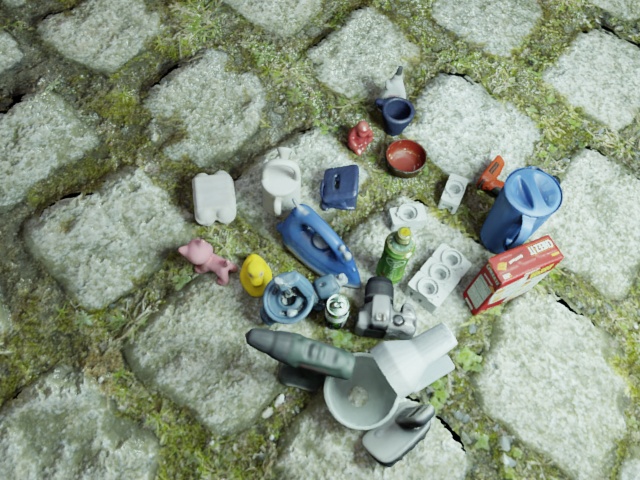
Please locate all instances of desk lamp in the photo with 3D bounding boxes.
[{"bbox_3d":[0.204,0.257,1.232,0.203,0.213,0.117,-27,68,-15],"label":"desk lamp"}]

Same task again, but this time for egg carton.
[{"bbox_3d":[-0.270,-0.107,1.465,0.107,0.069,0.150,-9,64,-7],"label":"egg carton"}]

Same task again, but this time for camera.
[{"bbox_3d":[0.155,0.155,1.343,0.143,0.101,0.137,6,63,0],"label":"camera"}]

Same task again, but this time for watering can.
[{"bbox_3d":[-0.099,-0.151,1.428,0.101,0.194,0.172,-15,65,-10],"label":"watering can"}]

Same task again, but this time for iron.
[{"bbox_3d":[0.013,0.005,1.386,0.258,0.141,0.119,42,69,16],"label":"iron"}]

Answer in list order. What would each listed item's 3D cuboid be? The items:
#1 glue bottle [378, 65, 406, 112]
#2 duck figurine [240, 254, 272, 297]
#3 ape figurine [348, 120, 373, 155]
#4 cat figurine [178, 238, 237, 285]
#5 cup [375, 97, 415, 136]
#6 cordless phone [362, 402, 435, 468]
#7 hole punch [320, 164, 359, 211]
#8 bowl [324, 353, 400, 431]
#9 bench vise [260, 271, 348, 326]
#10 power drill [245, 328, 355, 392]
[{"bbox_3d":[0.207,-0.421,1.591,0.078,0.173,0.037,-4,64,-5],"label":"glue bottle"},{"bbox_3d":[-0.155,0.076,1.372,0.077,0.086,0.104,-9,64,-7],"label":"duck figurine"},{"bbox_3d":[0.111,-0.289,1.566,0.078,0.092,0.076,-17,66,-11],"label":"ape figurine"},{"bbox_3d":[-0.267,0.041,1.365,0.127,0.118,0.067,23,65,8],"label":"cat figurine"},{"bbox_3d":[0.199,-0.341,1.595,0.117,0.095,0.092,30,66,11],"label":"cup"},{"bbox_3d":[0.167,0.392,1.179,0.148,0.185,0.094,-39,72,-20],"label":"cordless phone"},{"bbox_3d":[0.051,-0.138,1.487,0.101,0.091,0.108,5,63,-1],"label":"hole punch"},{"bbox_3d":[0.089,0.338,1.263,0.167,0.075,0.167,1,64,-3],"label":"bowl"},{"bbox_3d":[-0.043,0.102,1.291,0.208,0.220,0.121,-36,71,-19],"label":"bench vise"},{"bbox_3d":[-0.043,0.257,1.220,0.229,0.208,0.075,12,63,3],"label":"power drill"}]
